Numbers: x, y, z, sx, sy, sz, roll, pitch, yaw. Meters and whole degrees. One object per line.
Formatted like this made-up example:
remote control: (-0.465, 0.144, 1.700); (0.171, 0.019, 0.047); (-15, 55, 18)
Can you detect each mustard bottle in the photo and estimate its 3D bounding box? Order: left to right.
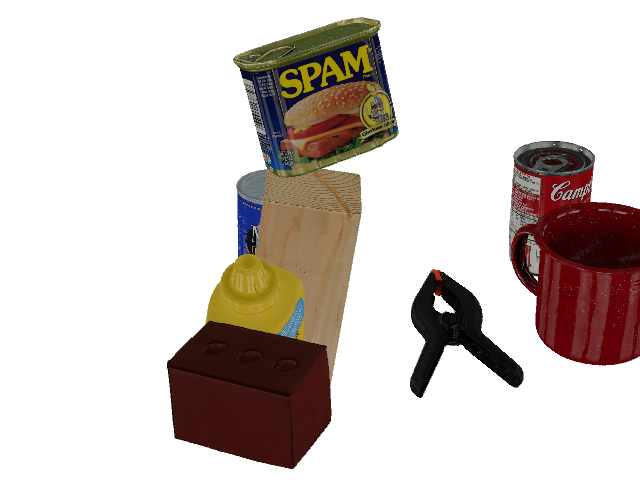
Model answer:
mustard bottle: (-0.048, 0.073, 0.797); (0.058, 0.096, 0.192); (28, -31, 20)

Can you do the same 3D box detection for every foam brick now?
foam brick: (-0.039, 0.086, 0.600); (0.078, 0.051, 0.052); (10, 27, 21)

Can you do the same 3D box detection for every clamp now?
clamp: (0.154, 0.102, 1.167); (0.120, 0.171, 0.039); (5, -44, -5)

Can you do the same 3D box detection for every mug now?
mug: (0.181, 0.027, 0.736); (0.117, 0.081, 0.093); (23, 39, 36)

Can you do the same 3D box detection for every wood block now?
wood block: (-0.021, 0.041, 1.014); (0.090, 0.206, 0.091); (8, 27, -3)

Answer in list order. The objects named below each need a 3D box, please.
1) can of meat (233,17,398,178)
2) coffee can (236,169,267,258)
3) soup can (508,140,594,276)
can of meat: (0.000, -0.100, 0.746); (0.102, 0.084, 0.057); (-21, 22, -17)
coffee can: (-0.055, -0.008, 1.360); (0.103, 0.140, 0.103); (1, 27, -1)
soup can: (0.200, -0.027, 0.929); (0.068, 0.102, 0.068); (-2, 28, 1)
